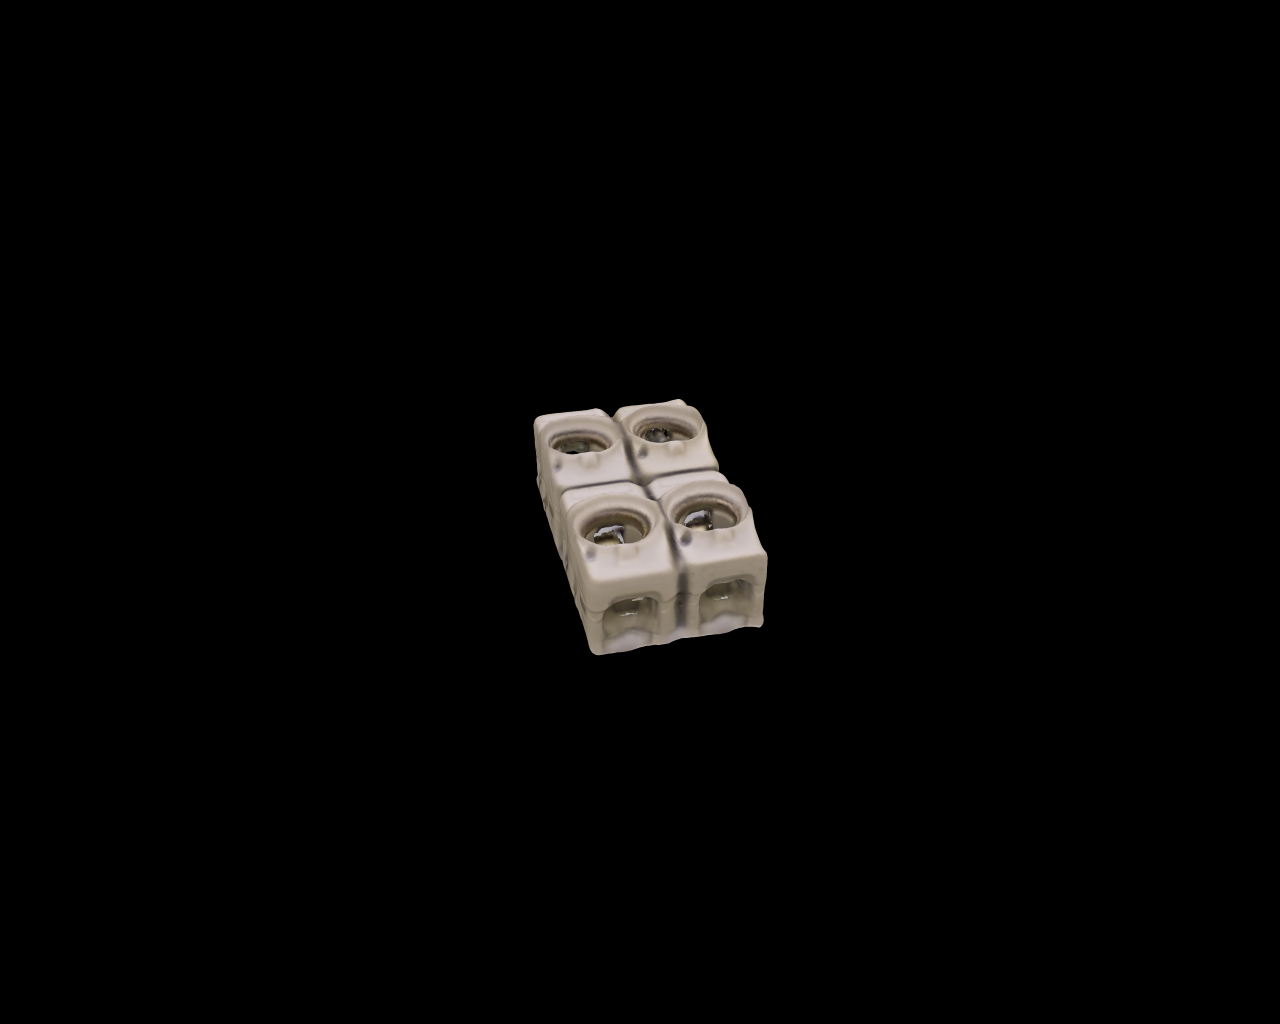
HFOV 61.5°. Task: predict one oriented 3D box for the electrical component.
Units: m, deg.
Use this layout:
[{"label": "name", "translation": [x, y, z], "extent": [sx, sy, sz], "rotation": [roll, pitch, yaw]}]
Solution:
[{"label": "electrical component", "translation": [0.001, -0.003, 0.650], "extent": [0.105, 0.060, 0.186], "rotation": [-8, 36, -11]}]
